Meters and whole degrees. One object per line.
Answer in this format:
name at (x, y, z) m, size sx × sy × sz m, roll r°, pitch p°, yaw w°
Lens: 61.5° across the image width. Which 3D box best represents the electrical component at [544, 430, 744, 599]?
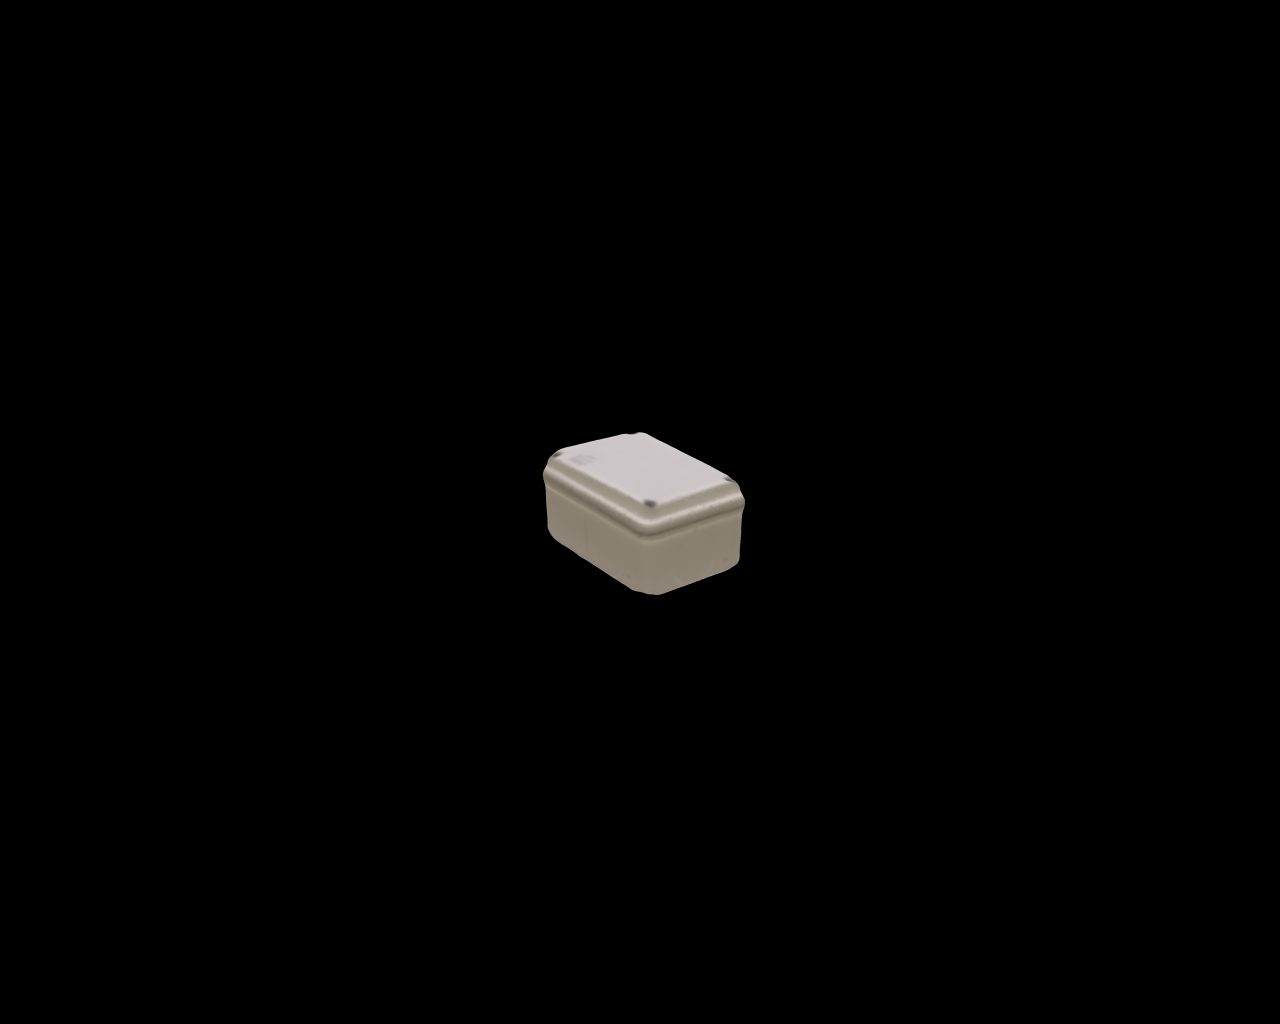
electrical component at (0.001, -0.003, 0.650) m, size 0.078 × 0.057 × 0.113 m, roll -17°, pitch 29°, yaw -32°
